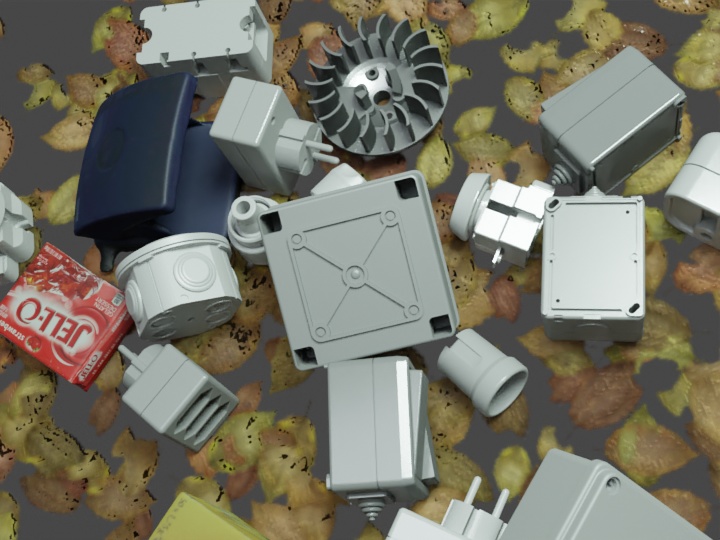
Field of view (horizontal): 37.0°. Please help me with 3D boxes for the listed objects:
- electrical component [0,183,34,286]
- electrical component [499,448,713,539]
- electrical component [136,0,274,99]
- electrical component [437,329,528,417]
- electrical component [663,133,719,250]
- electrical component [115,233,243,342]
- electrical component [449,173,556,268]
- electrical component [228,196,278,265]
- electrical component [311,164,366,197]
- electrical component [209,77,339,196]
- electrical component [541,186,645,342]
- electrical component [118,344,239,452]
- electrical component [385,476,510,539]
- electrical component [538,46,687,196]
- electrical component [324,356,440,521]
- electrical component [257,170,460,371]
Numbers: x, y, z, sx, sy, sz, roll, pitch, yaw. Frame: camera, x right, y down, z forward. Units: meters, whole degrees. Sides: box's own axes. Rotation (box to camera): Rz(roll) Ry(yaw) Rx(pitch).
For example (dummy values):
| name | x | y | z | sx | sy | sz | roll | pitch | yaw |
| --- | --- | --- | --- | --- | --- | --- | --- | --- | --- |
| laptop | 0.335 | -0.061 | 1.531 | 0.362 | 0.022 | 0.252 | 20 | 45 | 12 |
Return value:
| name | x | y | z | sx | sy | sz | roll | pitch | yaw |
| --- | --- | --- | --- | --- | --- | --- | --- | --- | --- |
| electrical component | -0.281 | -0.034 | 0.799 | 0.058 | 0.057 | 0.078 | -13 | 67 | 8 |
| electrical component | 0.131 | 0.173 | 0.595 | 0.109 | 0.056 | 0.108 | 36 | 78 | -22 |
| electrical component | -0.114 | -0.166 | 0.811 | 0.089 | 0.055 | 0.050 | -4 | 69 | 12 |
| electrical component | 0.078 | 0.065 | 0.688 | 0.040 | 0.040 | 0.046 | -46 | 60 | -6 |
| electrical component | 0.249 | -0.043 | 0.680 | 0.095 | 0.053 | 0.059 | 30 | 79 | 22 |
| electrical component | -0.122 | 0.011 | 0.734 | 0.080 | 0.080 | 0.051 | -22 | 72 | 4 |
| electrical component | 0.093 | -0.036 | 0.720 | 0.055 | 0.048 | 0.066 | 22 | 76 | 12 |
| electrical component | -0.072 | -0.031 | 0.746 | 0.043 | 0.062 | 0.043 | -4 | 69 | 11 |
| electrical component | -0.019 | -0.040 | 0.748 | 0.062 | 0.043 | 0.043 | -44 | 66 | -4 |
| electrical component | -0.051 | -0.088 | 0.752 | 0.076 | 0.083 | 0.047 | 15 | 74 | 18 |
| electrical component | 0.149 | -0.005 | 0.685 | 0.062 | 0.061 | 0.096 | 0 | 70 | 13 |
| electrical component | -0.131 | 0.075 | 0.718 | 0.077 | 0.065 | 0.047 | 36 | 81 | 23 |
| electrical component | 0.065 | 0.163 | 0.648 | 0.083 | 0.047 | 0.075 | 21 | 76 | 20 |
| electrical component | 0.160 | -0.093 | 0.716 | 0.096 | 0.061 | 0.061 | -38 | 66 | -3 |
| electrical component | 0.015 | 0.108 | 0.673 | 0.061 | 0.061 | 0.096 | -6 | 68 | 11 |
| electrical component | 0.000 | 0.000 | 0.699 | 0.109 | 0.056 | 0.108 | -14 | 95 | 8 |
